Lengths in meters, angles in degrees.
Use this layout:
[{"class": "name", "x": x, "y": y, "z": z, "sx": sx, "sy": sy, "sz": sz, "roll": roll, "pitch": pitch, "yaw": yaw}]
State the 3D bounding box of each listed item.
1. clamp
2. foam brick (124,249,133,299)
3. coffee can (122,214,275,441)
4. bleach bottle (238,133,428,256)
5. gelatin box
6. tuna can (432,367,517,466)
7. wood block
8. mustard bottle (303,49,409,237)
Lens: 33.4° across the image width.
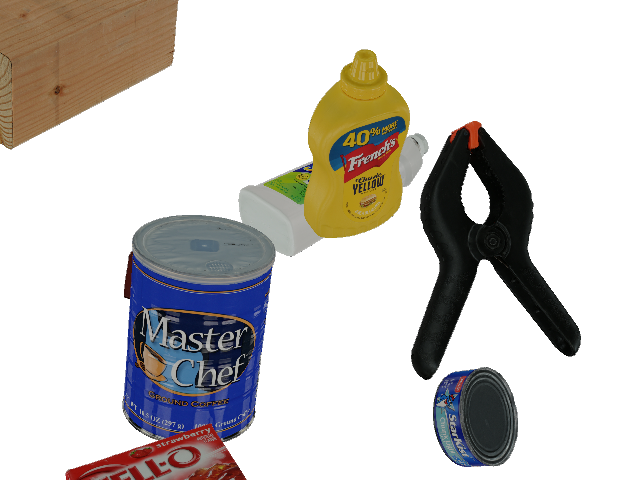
[{"class": "clamp", "x": 0.100, "y": 0.010, "z": 0.712, "sx": 0.120, "sy": 0.171, "sz": 0.039, "roll": -15, "pitch": -4, "yaw": -23}, {"class": "foam brick", "x": -0.140, "y": 0.033, "z": 1.010, "sx": 0.078, "sy": 0.051, "sz": 0.053, "roll": 19, "pitch": 33, "yaw": 7}, {"class": "coffee can", "x": -0.092, "y": 0.065, "z": 0.790, "sx": 0.102, "sy": 0.140, "sz": 0.103, "roll": 7, "pitch": 24, "yaw": -3}, {"class": "bleach bottle", "x": 0.028, "y": -0.072, "z": 1.289, "sx": 0.250, "sy": 0.068, "sz": 0.103, "roll": -31, "pitch": 45, "yaw": -31}, {"class": "gelatin box", "x": -0.087, "y": 0.142, "z": 0.585, "sx": 0.089, "sy": 0.030, "sz": 0.073, "roll": -15, "pitch": 27, "yaw": -20}, {"class": "tuna can", "x": 0.136, "y": 0.156, "z": 0.940, "sx": 0.034, "sy": 0.086, "sz": 0.085, "roll": -14, "pitch": -10, "yaw": 41}, {"class": "wood block", "x": -0.227, "y": -0.174, "z": 0.946, "sx": 0.090, "sy": 0.091, "sz": 0.205, "roll": 29, "pitch": 42, "yaw": 20}, {"class": "mustard bottle", "x": 0.035, "y": -0.091, "z": 0.974, "sx": 0.096, "sy": 0.192, "sz": 0.058, "roll": -18, "pitch": 49, "yaw": -20}]
